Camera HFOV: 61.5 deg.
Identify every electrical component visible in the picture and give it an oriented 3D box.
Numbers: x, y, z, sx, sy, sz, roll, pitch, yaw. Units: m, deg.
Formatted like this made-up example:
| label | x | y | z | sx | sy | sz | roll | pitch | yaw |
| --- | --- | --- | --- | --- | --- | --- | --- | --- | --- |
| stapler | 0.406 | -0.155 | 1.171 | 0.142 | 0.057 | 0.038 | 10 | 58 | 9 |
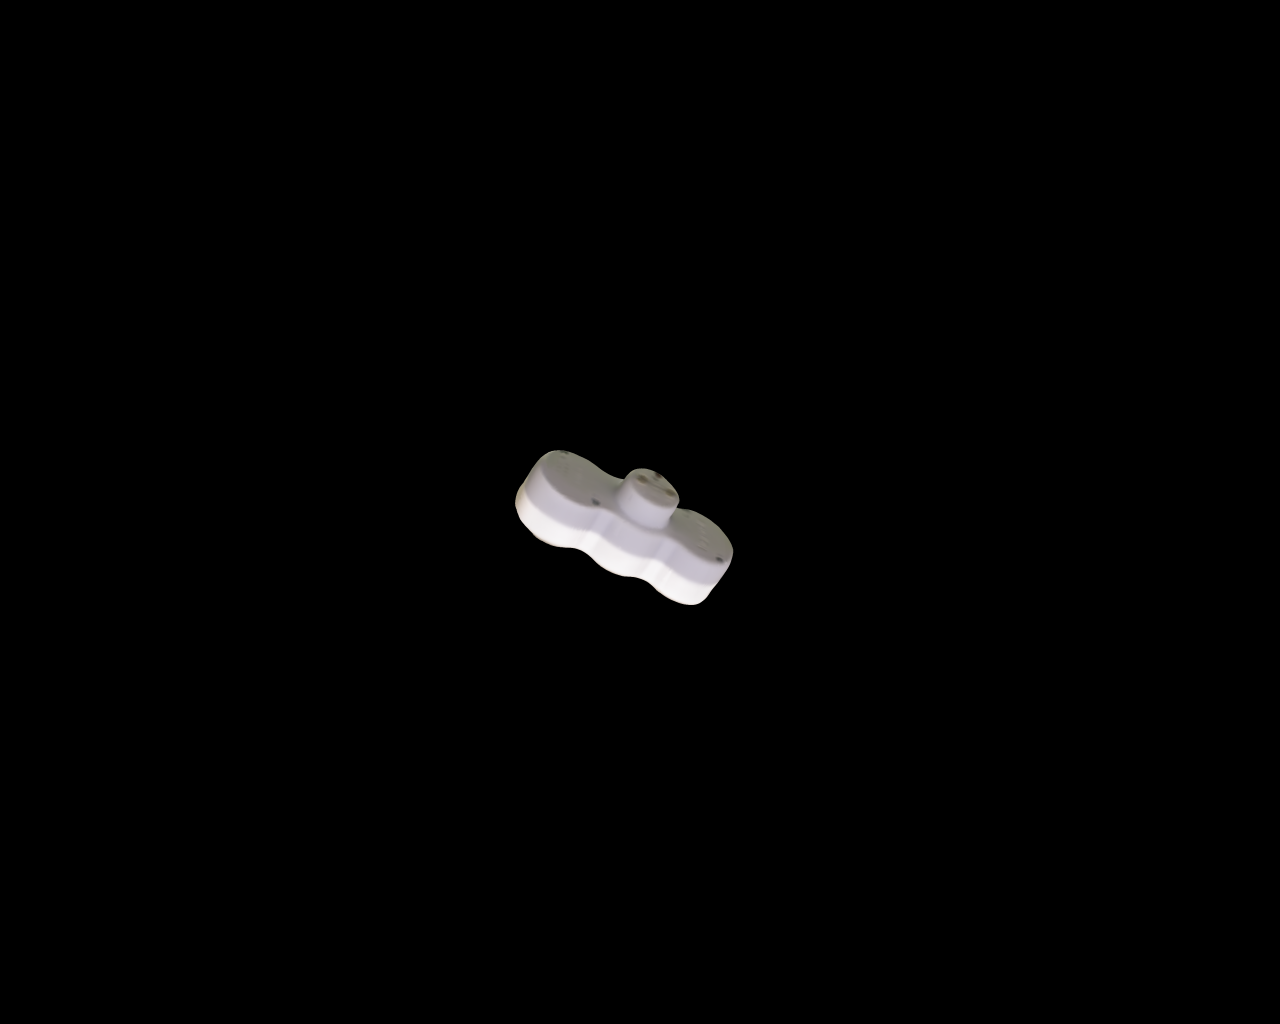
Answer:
| label | x | y | z | sx | sy | sz | roll | pitch | yaw |
| --- | --- | --- | --- | --- | --- | --- | --- | --- | --- |
| electrical component | 0.001 | -0.003 | 0.650 | 0.138 | 0.073 | 0.052 | 26 | 30 | -17 |
